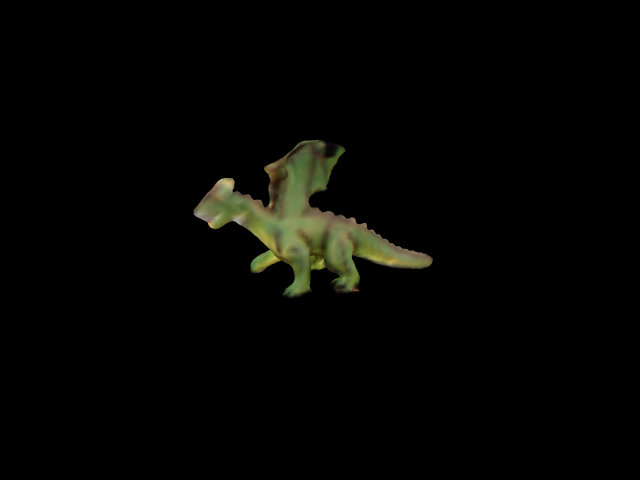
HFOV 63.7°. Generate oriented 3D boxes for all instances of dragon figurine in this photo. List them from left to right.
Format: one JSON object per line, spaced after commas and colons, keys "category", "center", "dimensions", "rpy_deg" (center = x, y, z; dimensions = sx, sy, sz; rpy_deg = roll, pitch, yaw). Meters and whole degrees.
{"category": "dragon figurine", "center": [0.003, -0.043, 0.850], "dimensions": [0.411, 0.239, 0.124], "rpy_deg": [-6, 20, -16]}
